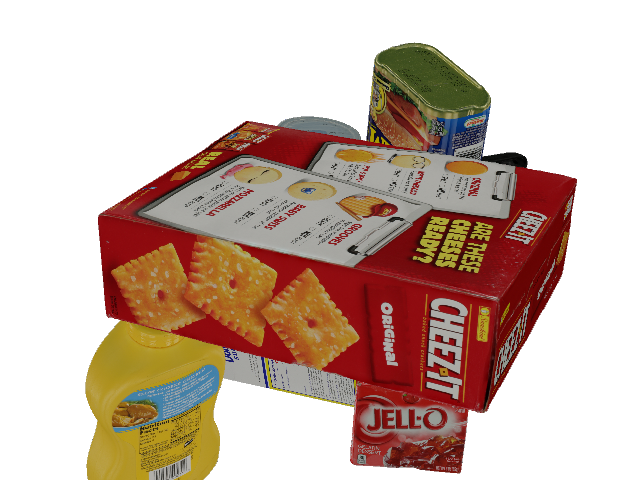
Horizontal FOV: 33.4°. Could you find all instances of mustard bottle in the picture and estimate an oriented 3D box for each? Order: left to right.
[{"bbox_3d":[-0.112,0.102,0.729,0.096,0.192,0.058,-17,47,-27],"label":"mustard bottle"}]

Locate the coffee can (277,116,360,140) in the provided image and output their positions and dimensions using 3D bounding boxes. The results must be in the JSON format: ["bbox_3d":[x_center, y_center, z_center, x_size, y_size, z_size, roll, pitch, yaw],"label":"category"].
[{"bbox_3d":[-0.010,-0.069,1.315,0.102,0.140,0.103,6,28,-3],"label":"coffee can"}]

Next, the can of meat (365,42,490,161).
[{"bbox_3d":[0.075,-0.082,0.767,0.057,0.084,0.102,-16,42,-24],"label":"can of meat"}]

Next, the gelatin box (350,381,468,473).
[{"bbox_3d":[0.070,0.142,0.840,0.089,0.073,0.030,4,20,3],"label":"gelatin box"}]

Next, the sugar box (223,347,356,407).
[{"bbox_3d":[-0.030,0.115,1.127,0.176,0.093,0.048,11,34,26],"label":"sugar box"}]

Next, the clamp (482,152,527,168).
[{"bbox_3d":[0.090,-0.053,0.996,0.210,0.036,0.164,12,32,19],"label":"clamp"}]

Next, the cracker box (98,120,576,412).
[{"bbox_3d":[0.014,0.004,0.584,0.214,0.072,0.164,12,28,22],"label":"cracker box"}]
